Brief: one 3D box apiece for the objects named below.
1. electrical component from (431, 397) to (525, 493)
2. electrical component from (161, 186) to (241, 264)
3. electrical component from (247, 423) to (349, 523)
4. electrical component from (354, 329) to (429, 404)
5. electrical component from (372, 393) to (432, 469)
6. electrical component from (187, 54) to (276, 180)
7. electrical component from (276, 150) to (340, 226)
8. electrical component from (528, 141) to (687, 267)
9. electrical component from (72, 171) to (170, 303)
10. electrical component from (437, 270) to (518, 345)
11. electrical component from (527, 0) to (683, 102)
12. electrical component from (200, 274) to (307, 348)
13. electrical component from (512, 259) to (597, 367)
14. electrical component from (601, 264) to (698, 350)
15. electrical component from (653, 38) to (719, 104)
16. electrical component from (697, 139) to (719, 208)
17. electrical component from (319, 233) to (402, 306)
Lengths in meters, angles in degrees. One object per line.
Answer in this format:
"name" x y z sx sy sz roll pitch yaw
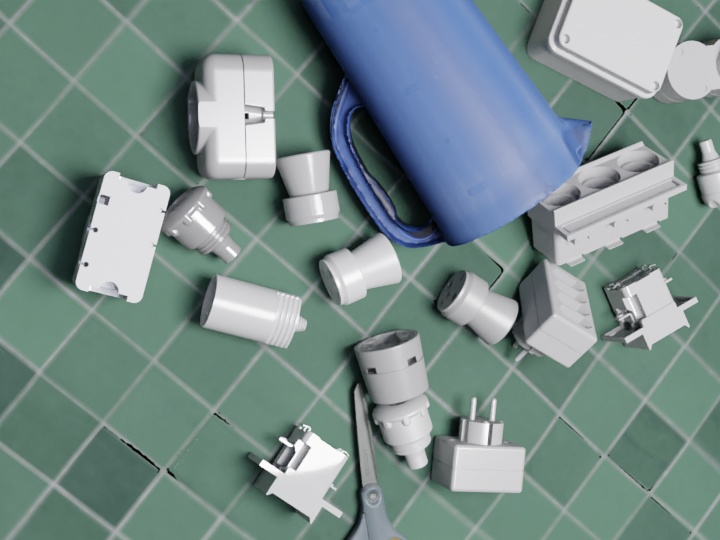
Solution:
"electrical component" 0.102 0.147 0.918 0.066 0.047 0.076 5 90 -18
"electrical component" -0.121 -0.032 0.842 0.062 0.048 0.048 45 79 -21
"electrical component" -0.046 0.163 0.873 0.081 0.042 0.063 37 79 -16
"electrical component" 0.027 0.080 0.888 0.055 0.055 0.047 -18 101 -17
"electrical component" 0.040 0.136 0.900 0.048 0.048 0.062 -22 106 -16
"electrical component" -0.101 -0.118 0.839 0.059 0.054 0.095 -2 93 -18
"electrical component" -0.042 -0.066 0.865 0.045 0.045 0.055 -12 96 -17
"electrical component" 0.208 -0.056 0.933 0.121 0.078 0.063 -23 127 -16
"electrical component" -0.182 -0.025 0.815 0.050 0.056 0.089 15 87 -18
"electrical component" 0.100 0.031 0.914 0.055 0.045 0.045 33 82 -16
"electrical component" 0.214 -0.203 0.937 0.113 0.057 0.078 23 85 -17
"electrical component" -0.082 0.034 0.856 0.081 0.043 0.043 16 87 -18
"electrical component" 0.157 0.048 0.923 0.047 0.083 0.075 30 121 -17
"electrical component" 0.255 0.033 0.967 0.081 0.042 0.063 -28 96 -16
"electrical component" 0.335 -0.185 0.968 0.138 0.074 0.052 -10 95 -18
"electrical component" 0.327 -0.090 0.989 0.035 0.035 0.061 -21 96 -16
"electrical component" 0.000 0.000 0.881 0.055 0.045 0.045 -23 99 -15
